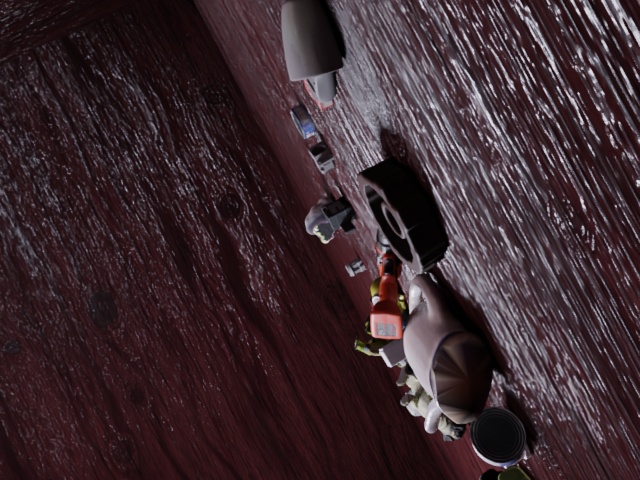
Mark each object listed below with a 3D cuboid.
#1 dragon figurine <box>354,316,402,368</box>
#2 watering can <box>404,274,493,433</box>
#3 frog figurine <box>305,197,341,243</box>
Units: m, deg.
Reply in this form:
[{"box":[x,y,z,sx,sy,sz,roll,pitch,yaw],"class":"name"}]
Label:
[{"box":[0.239,0.378,1.734,0.243,0.122,0.412,31,-174,-1],"class":"dragon figurine"},{"box":[0.213,0.233,0.891,0.227,0.104,0.344,-126,26,-74],"class":"watering can"},{"box":[0.005,-0.085,1.681,0.163,0.123,0.134,-110,30,-47],"class":"frog figurine"}]
